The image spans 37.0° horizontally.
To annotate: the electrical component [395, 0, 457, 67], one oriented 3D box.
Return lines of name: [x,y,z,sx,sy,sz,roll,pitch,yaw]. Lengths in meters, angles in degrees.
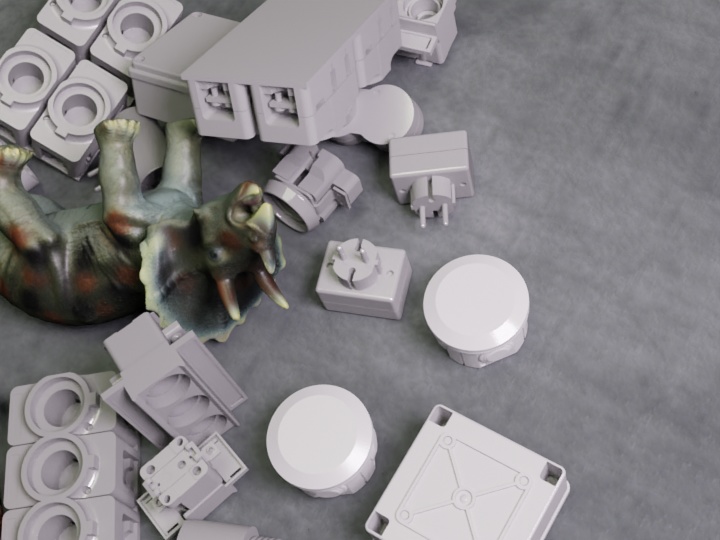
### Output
electrical component: [0.024,-0.230,0.975,0.121,0.063,0.078,17,69,20]

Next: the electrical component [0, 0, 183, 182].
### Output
electrical component: [-0.257,-0.192,0.997,0.105,0.060,0.186,31,72,-4]

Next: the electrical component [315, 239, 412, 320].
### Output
electrical component: [0.000,0.000,0.857,0.066,0.076,0.047,7,66,16]

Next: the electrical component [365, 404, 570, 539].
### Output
electrical component: [0.077,0.170,0.767,0.109,0.056,0.108,25,72,23]

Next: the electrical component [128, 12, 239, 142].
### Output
electrical component: [-0.132,-0.175,0.967,0.109,0.056,0.108,19,45,21]

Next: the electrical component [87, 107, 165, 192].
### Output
electrical component: [-0.209,-0.097,0.972,0.079,0.043,0.077,-29,62,-3]

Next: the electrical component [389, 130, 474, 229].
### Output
electrical component: [0.060,-0.069,0.895,0.066,0.047,0.076,-5,63,10]

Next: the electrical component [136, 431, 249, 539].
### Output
electrical component: [-0.131,0.159,0.815,0.081,0.063,0.042,-42,61,-9]

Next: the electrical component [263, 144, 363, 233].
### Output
electrical component: [-0.046,-0.069,0.914,0.078,0.058,0.057,31,71,24]

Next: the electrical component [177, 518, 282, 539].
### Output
electrical component: [-0.091,0.209,0.792,0.081,0.043,0.043,3,65,14]

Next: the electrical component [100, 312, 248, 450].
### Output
electrical component: [-0.144,0.087,0.821,0.079,0.121,0.063,-36,59,-6]

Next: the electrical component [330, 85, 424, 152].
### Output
electrical component: [-0.020,-0.139,0.926,0.138,0.074,0.052,10,88,17]

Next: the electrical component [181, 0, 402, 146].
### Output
electrical component: [-0.047,-0.168,0.872,0.105,0.060,0.186,8,38,22]

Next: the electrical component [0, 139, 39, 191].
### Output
electrical component: [-0.332,-0.086,0.989,0.047,0.055,0.055,-41,63,-5]

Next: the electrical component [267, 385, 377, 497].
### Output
electrical component: [-0.026,0.131,0.813,0.080,0.051,0.080,-5,63,10]

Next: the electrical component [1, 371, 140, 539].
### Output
electrical component: [-0.224,0.161,0.836,0.089,0.061,0.150,-10,62,8]

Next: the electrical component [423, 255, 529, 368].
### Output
electrical component: [0.092,0.033,0.835,0.080,0.051,0.080,-5,63,10]
